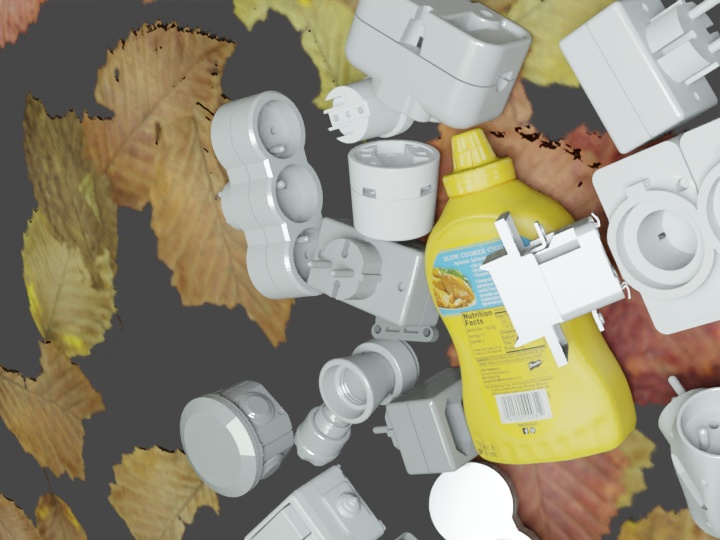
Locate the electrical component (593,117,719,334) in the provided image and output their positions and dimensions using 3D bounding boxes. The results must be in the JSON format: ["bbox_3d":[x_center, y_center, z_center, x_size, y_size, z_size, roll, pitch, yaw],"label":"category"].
[{"bbox_3d":[0.197,-0.035,0.506,0.150,0.062,0.089,-23,91,43],"label":"electrical component"}]

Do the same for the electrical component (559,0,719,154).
[{"bbox_3d":[0.152,-0.106,0.527,0.077,0.047,0.065,-32,85,42],"label":"electrical component"}]

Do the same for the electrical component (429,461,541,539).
[{"bbox_3d":[0.087,0.183,0.654,0.052,0.074,0.138,-27,77,9],"label":"electrical component"}]

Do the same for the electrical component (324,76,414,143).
[{"bbox_3d":[0.006,-0.098,0.653,0.040,0.046,0.040,16,116,35],"label":"electrical component"}]

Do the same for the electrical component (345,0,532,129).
[{"bbox_3d":[0.041,-0.123,0.609,0.095,0.054,0.059,37,126,24],"label":"electrical component"}]

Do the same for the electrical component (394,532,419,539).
[{"bbox_3d":[0.031,0.248,0.721,0.109,0.109,0.056,39,125,22],"label":"electrical component"}]

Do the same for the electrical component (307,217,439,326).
[{"bbox_3d":[0.000,0.000,0.665,0.083,0.076,0.047,22,103,38],"label":"electrical component"}]

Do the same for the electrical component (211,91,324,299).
[{"bbox_3d":[-0.069,-0.047,0.731,0.074,0.052,0.138,-7,102,41],"label":"electrical component"}]

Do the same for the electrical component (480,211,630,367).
[{"bbox_3d":[0.102,0.004,0.558,0.064,0.042,0.081,-24,94,13],"label":"electrical component"}]

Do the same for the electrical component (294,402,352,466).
[{"bbox_3d":[-0.021,0.109,0.763,0.035,0.035,0.061,45,127,18],"label":"electrical component"}]

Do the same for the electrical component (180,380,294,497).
[{"bbox_3d":[-0.094,0.127,0.819,0.080,0.051,0.080,16,116,35],"label":"electrical component"}]

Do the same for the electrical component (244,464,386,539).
[{"bbox_3d":[-0.033,0.192,0.786,0.061,0.061,0.096,52,131,12],"label":"electrical component"}]

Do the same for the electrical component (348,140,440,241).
[{"bbox_3d":[0.021,-0.048,0.655,0.055,0.055,0.047,18,121,34],"label":"electrical component"}]

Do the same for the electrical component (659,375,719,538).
[{"bbox_3d":[0.184,0.090,0.569,0.079,0.043,0.077,-114,1,-48],"label":"electrical component"}]

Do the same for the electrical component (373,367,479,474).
[{"bbox_3d":[0.042,0.095,0.683,0.077,0.066,0.047,-13,97,43],"label":"electrical component"}]

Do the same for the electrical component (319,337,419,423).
[{"bbox_3d":[0.007,0.071,0.710,0.045,0.055,0.045,16,116,35],"label":"electrical component"}]
